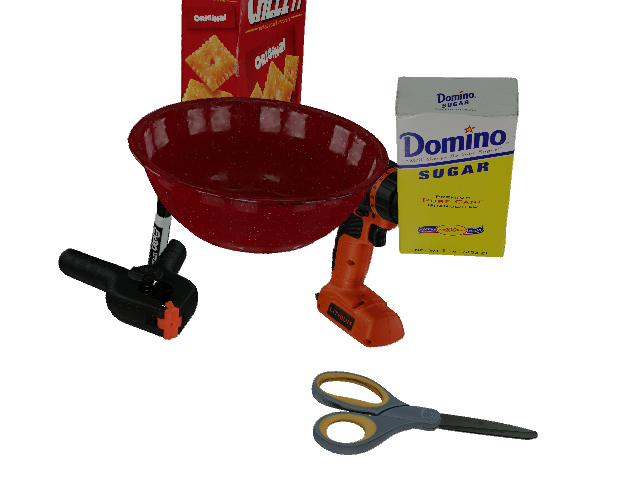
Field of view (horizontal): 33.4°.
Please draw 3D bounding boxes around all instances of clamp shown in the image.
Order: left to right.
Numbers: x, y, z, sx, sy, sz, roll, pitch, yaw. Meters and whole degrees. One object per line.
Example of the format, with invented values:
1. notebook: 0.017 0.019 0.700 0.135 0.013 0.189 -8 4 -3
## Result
1. clamp: -0.150 0.038 0.955 0.120 0.039 0.172 -16 31 -30

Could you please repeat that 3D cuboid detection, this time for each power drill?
1. power drill: 0.059 0.010 1.086 0.057 0.188 0.185 -9 28 -32

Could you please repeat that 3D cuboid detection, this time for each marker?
1. marker: -0.173 -0.006 1.158 0.020 0.121 0.020 9 43 -8

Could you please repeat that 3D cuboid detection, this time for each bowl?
1. bowl: -0.040 -0.037 0.672 0.162 0.055 0.162 5 27 -3

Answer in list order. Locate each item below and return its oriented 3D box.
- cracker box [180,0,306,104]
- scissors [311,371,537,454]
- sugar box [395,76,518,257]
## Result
1. cracker box: -0.072 -0.173 1.059 0.072 0.214 0.164 11 22 18
2. scissors: 0.081 0.167 0.929 0.202 0.016 0.096 18 42 14
3. sugar box: 0.108 -0.055 0.864 0.093 0.048 0.176 1 -35 8
